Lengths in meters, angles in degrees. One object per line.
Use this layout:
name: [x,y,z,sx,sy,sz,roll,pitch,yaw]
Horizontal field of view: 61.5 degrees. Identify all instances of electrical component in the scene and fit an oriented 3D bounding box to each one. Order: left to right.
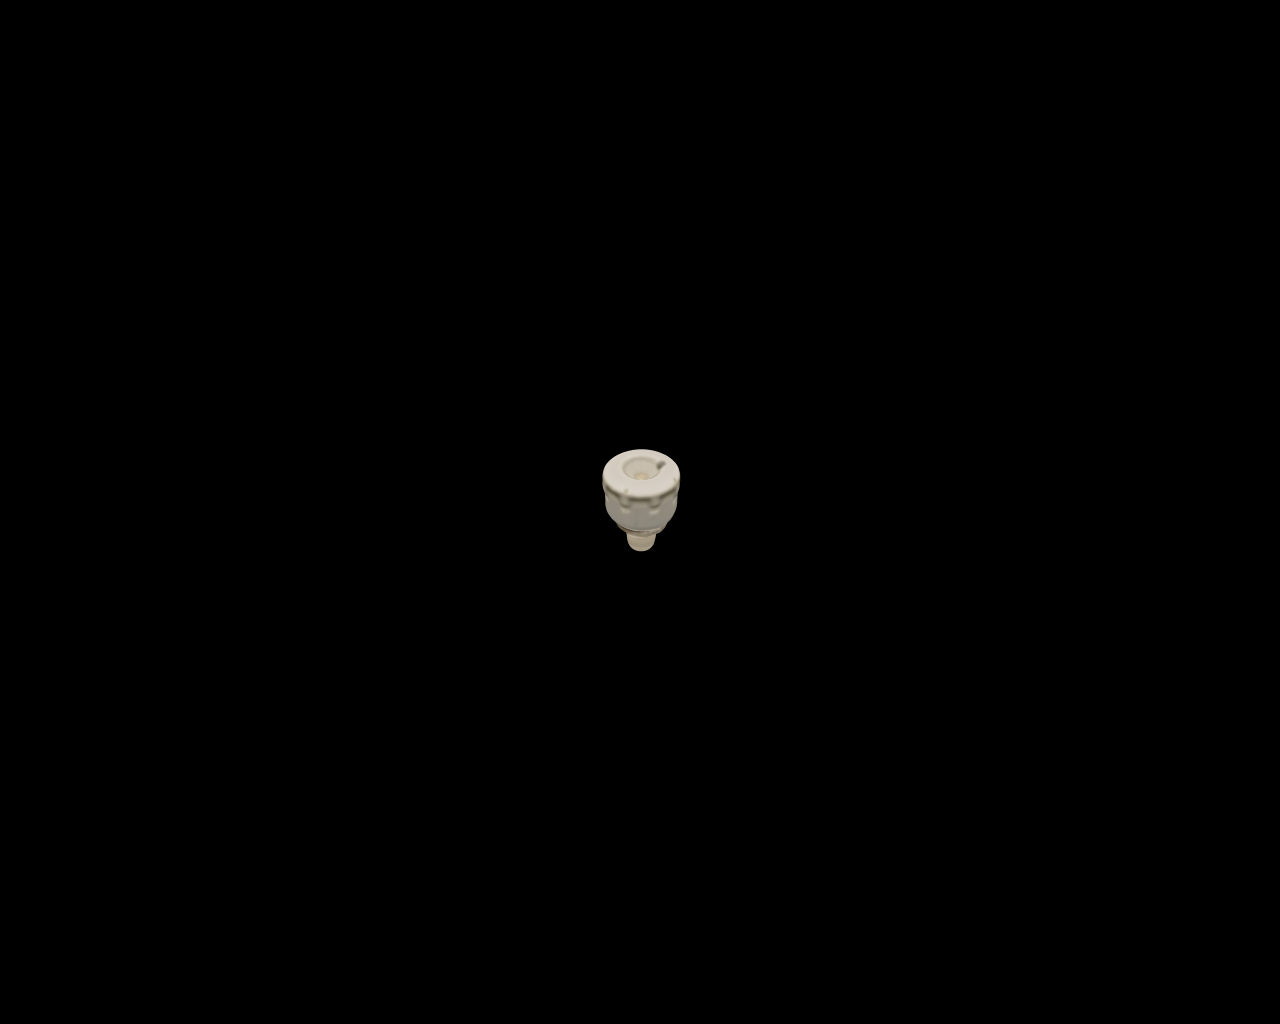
electrical component: [0.001,-0.003,0.650,0.048,0.062,0.048,0,38,0]
